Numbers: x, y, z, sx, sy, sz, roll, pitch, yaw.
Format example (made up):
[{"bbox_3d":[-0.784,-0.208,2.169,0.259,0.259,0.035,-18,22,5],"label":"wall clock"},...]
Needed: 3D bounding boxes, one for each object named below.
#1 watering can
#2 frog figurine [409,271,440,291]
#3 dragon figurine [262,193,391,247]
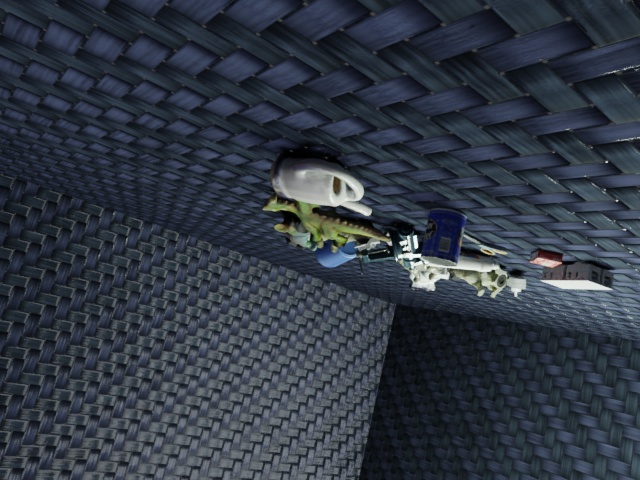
[{"bbox_3d":[0.008,-0.130,1.299,0.225,0.105,0.343,12,169,20],"label":"watering can"},{"bbox_3d":[0.463,0.138,2.254,0.138,0.125,0.155,20,134,14],"label":"frog figurine"},{"bbox_3d":[0.005,-0.082,1.620,0.411,0.124,0.239,8,160,28],"label":"dragon figurine"}]
